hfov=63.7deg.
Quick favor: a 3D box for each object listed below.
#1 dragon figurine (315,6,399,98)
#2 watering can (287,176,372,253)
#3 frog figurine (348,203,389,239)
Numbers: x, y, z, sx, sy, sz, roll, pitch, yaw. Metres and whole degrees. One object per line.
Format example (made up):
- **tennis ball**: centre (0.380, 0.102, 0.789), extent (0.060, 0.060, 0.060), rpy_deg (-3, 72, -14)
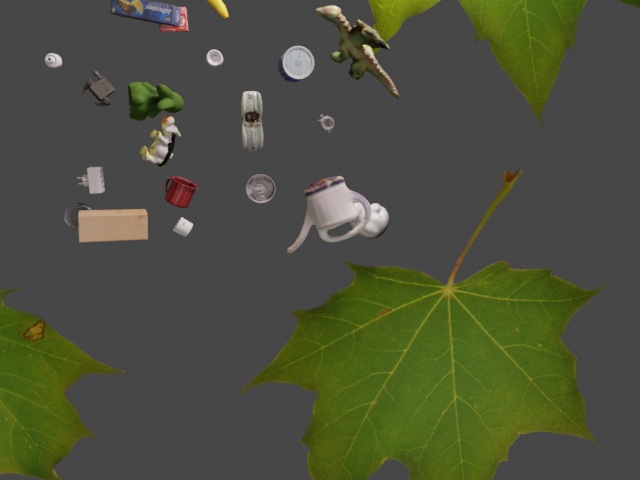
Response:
- **dragon figurine**: centre (0.150, -0.617, 1.684), extent (0.408, 0.244, 0.122), rpy_deg (36, 89, -13)
- **watering can**: centre (0.006, -0.091, 1.814), extent (0.346, 0.104, 0.224), rpy_deg (-20, 90, 17)
- **frog figurine**: centre (0.164, -0.082, 1.850), extent (0.157, 0.125, 0.136), rpy_deg (38, 113, -27)
